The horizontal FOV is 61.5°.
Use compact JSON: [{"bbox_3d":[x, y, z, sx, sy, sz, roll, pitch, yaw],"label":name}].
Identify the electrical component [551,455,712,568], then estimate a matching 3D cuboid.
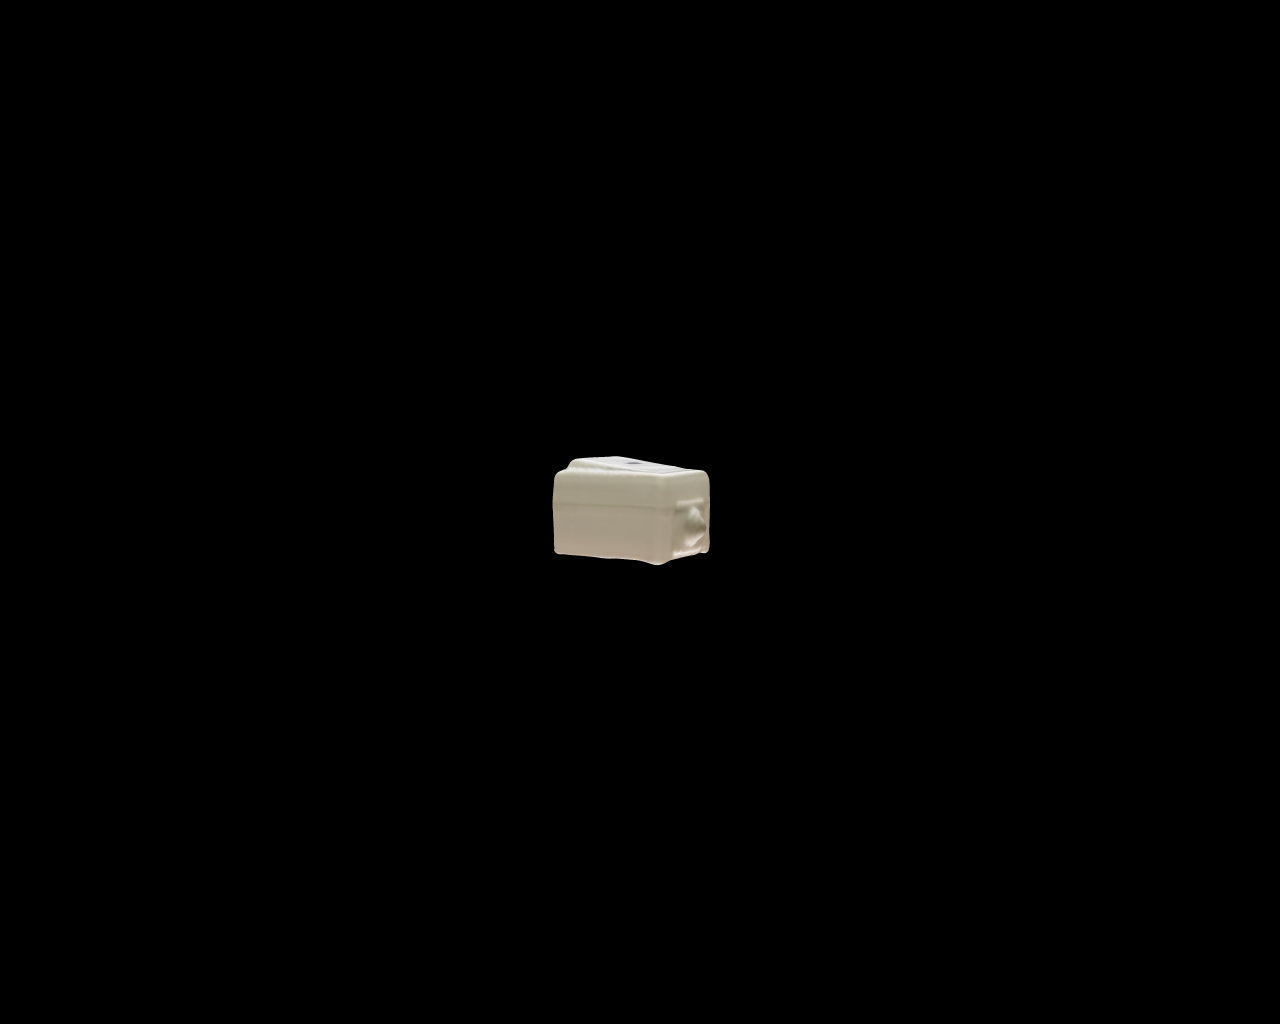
[{"bbox_3d":[0.001,-0.003,0.650,0.096,0.061,0.062,4,6,33],"label":"electrical component"}]
